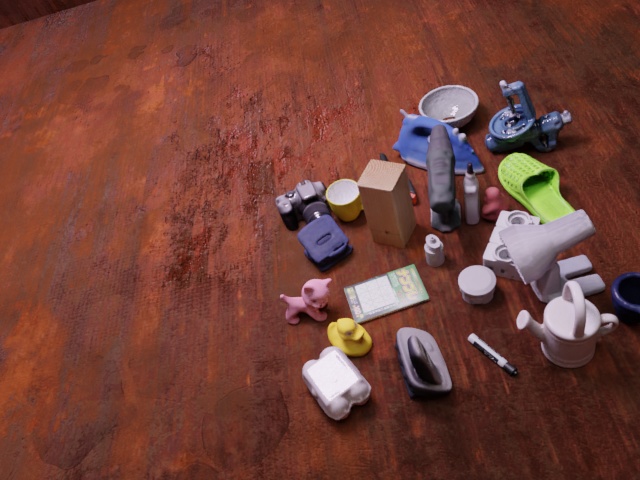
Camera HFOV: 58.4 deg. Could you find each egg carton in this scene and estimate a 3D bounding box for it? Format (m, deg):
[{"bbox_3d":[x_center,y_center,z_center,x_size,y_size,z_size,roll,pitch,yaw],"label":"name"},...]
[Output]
[{"bbox_3d":[0.031,0.296,1.188,0.107,0.069,0.150,-34,49,-12],"label":"egg carton"}]

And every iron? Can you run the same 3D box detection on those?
[{"bbox_3d":[0.320,-0.268,1.532,0.257,0.142,0.119,24,61,33],"label":"iron"}]

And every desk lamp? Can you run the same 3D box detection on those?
[{"bbox_3d":[0.474,0.034,1.175,0.203,0.214,0.117,-17,48,3],"label":"desk lamp"}]

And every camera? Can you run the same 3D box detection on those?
[{"bbox_3d":[-0.034,-0.082,1.512,0.143,0.101,0.136,-24,48,-3],"label":"camera"}]

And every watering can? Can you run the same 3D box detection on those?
[{"bbox_3d":[0.468,0.157,1.084,0.173,0.194,0.100,-22,48,-1],"label":"watering can"}]

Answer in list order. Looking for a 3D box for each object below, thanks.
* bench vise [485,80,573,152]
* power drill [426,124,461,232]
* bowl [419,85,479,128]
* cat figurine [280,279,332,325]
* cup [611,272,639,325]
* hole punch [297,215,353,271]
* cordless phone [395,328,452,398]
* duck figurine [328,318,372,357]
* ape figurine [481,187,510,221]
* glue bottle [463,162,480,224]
[{"bbox_3d":[0.527,-0.328,1.464,0.207,0.220,0.121,-17,48,3],"label":"bench vise"},{"bbox_3d":[0.294,-0.132,1.378,0.075,0.209,0.229,-5,49,14],"label":"power drill"},{"bbox_3d":[0.371,-0.367,1.646,0.167,0.075,0.167,-9,49,10],"label":"bowl"},{"bbox_3d":[-0.029,0.132,1.315,0.127,0.118,0.067,-10,48,10],"label":"cat figurine"},{"bbox_3d":[0.620,0.135,1.122,0.091,0.095,0.117,-9,48,10],"label":"cup"},{"bbox_3d":[0.013,0.005,1.429,0.109,0.091,0.100,-35,49,-13],"label":"hole punch"},{"bbox_3d":[0.195,0.217,1.126,0.094,0.185,0.147,-19,48,1],"label":"cordless phone"},{"bbox_3d":[0.059,0.201,1.250,0.104,0.086,0.078,21,60,31],"label":"duck figurine"},{"bbox_3d":[0.420,-0.093,1.383,0.078,0.092,0.076,-36,49,-14],"label":"ape figurine"},{"bbox_3d":[0.361,-0.119,1.369,0.037,0.173,0.078,-2,50,16],"label":"glue bottle"}]
